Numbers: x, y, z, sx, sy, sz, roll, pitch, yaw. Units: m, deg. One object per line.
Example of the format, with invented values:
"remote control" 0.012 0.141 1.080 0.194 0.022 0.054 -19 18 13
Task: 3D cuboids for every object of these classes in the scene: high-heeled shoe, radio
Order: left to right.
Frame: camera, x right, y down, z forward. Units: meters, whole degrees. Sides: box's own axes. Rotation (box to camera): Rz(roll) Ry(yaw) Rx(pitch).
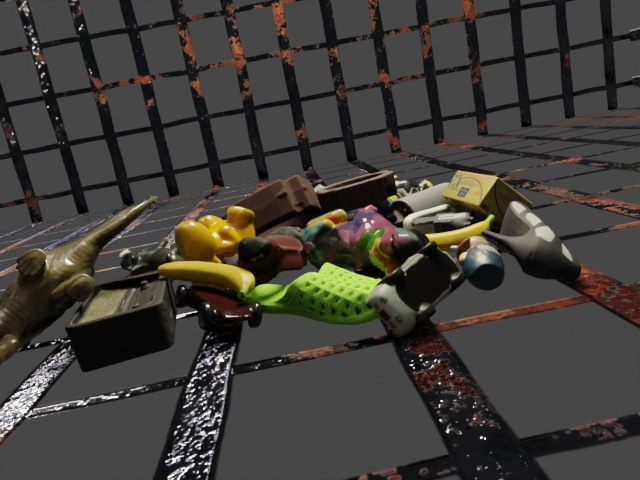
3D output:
"radio" -0.294 0.113 0.831 0.131 0.073 0.230 -14 14 -10
"high-heeled shoe" 0.339 0.005 0.813 0.145 0.086 0.248 26 21 30

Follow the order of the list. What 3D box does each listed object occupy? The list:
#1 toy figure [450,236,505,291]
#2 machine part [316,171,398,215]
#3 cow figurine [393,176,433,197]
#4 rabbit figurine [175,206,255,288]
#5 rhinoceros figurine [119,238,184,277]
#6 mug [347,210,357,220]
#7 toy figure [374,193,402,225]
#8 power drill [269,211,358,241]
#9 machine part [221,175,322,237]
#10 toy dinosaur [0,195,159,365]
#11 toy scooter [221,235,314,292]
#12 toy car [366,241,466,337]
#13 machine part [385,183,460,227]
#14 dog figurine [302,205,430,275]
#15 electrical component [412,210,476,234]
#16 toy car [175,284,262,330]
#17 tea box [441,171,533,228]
"toy figure" 0.237 0.028 0.798 0.058 0.064 0.154 -37 10 15
"machine part" 0.078 -0.099 1.134 0.179 0.056 0.179 -17 9 3
"cow figurine" 0.225 -0.120 1.355 0.167 0.098 0.068 -9 6 8
"rabbit figurine" -0.207 0.015 1.001 0.122 0.162 0.173 -3 -7 24
"rhinoceros figurine" -0.366 0.050 1.192 0.191 0.073 0.112 2 28 38
"mug" 0.063 -0.069 1.296 0.107 0.080 0.110 -14 -6 -45
"toy figure" 0.144 -0.067 1.237 0.089 0.082 0.180 4 12 13
"power drill" -0.002 -0.003 1.068 0.207 0.086 0.232 -16 3 -1
"machine part" -0.101 -0.055 1.204 0.201 0.087 0.201 -29 -9 9
"toy dinosaur" -0.423 0.071 0.842 0.471 0.105 0.199 -44 12 -23
"toy scooter" -0.087 0.037 0.911 0.135 0.075 0.184 -8 -20 -28
"toy car" 0.131 0.059 0.706 0.056 0.073 0.202 -47 -11 35
"machine part" 0.236 -0.072 1.185 0.243 0.079 0.079 -19 15 -37
"dog figurine" 0.072 0.017 0.882 0.192 0.108 0.219 -11 15 -6
"electrical component" 0.239 -0.023 1.033 0.119 0.047 0.075 -8 13 16
"toy car" -0.156 0.103 0.812 0.089 0.053 0.202 5 5 -29
"tea box" 0.327 -0.080 1.069 0.068 0.098 0.170 -56 17 4
